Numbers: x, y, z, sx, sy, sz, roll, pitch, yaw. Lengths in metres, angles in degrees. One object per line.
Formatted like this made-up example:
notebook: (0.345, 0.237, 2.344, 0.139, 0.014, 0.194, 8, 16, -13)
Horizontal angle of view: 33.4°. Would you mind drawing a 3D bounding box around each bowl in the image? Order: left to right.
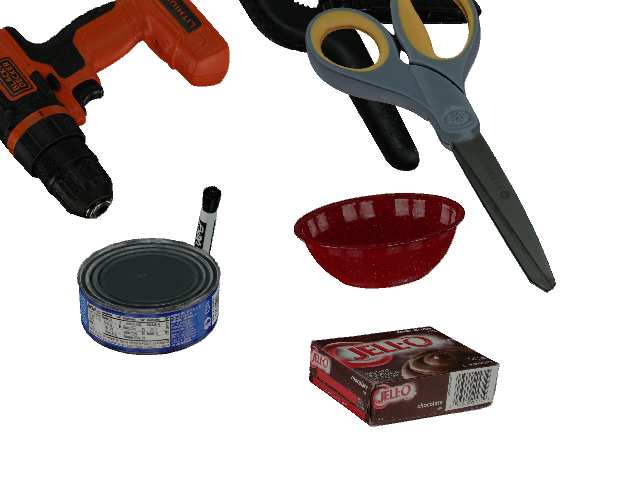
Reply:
bowl: (0.058, 0.004, 1.007, 0.162, 0.055, 0.162, -7, 18, 2)

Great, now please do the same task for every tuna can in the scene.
tuna can: (-0.104, 0.034, 0.652, 0.086, 0.034, 0.086, 2, 29, -2)

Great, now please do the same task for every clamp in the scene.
clamp: (0.013, -0.153, 0.771, 0.209, 0.164, 0.036, 25, -28, -16)

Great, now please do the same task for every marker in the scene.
marker: (-0.121, -0.011, 1.122, 0.020, 0.020, 0.121, 0, -43, -16)

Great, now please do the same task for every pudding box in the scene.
pudding box: (0.061, 0.098, 0.792, 0.113, 0.039, 0.090, -2, 16, -30)

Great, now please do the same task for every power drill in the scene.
power drill: (-0.164, -0.121, 0.818, 0.187, 0.184, 0.057, -32, -15, -29)

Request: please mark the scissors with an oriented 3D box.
scissors: (0.043, -0.055, 0.494, 0.096, 0.202, 0.016, -6, -37, 4)
